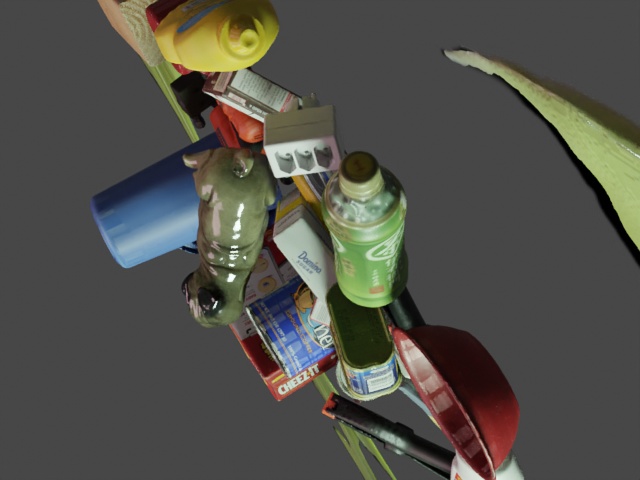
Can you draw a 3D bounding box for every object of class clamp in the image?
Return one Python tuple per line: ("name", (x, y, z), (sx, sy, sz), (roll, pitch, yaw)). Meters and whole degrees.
("clamp", (0.103, 0.247, 1.305), (0.210, 0.036, 0.165), (29, 167, -3))
("clamp", (0.098, 0.099, 1.088), (0.171, 0.039, 0.120), (62, -178, 1))

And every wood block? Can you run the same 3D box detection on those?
("wood block", (-0.223, -0.305, 1.365), (0.206, 0.090, 0.090), (46, 164, 56))

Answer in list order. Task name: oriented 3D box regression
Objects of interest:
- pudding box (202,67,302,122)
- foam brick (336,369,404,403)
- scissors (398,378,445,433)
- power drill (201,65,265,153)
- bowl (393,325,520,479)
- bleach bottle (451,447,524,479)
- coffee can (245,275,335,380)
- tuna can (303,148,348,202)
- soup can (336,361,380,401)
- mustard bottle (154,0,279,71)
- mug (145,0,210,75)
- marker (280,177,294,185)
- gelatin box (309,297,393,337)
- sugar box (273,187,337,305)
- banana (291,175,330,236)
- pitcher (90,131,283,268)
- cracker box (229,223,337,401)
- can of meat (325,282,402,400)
("pudding box", (-0.062, -0.141, 1.052), (0.090, 0.039, 0.114), (25, -176, -18))
("foam brick", (0.067, 0.164, 1.352), (0.053, 0.078, 0.051), (59, 174, 5))
("scissors", (0.108, 0.167, 1.165), (0.201, 0.016, 0.096), (44, 166, -5))
("power drill", (-0.107, -0.170, 1.268), (0.184, 0.057, 0.187), (63, 174, 17))
("bowl", (0.130, 0.134, 0.957), (0.162, 0.055, 0.162), (57, 171, 13))
("bleach bottle", (0.173, 0.257, 1.116), (0.103, 0.068, 0.251), (50, 166, 37))
("coffee can", (-0.004, 0.087, 1.275), (0.103, 0.140, 0.103), (57, 171, 13))
("tuna can", (0.006, -0.070, 1.044), (0.086, 0.033, 0.086), (57, 171, 14))
("soup can", (0.052, 0.154, 1.271), (0.068, 0.068, 0.102), (58, 180, 5))
("mustard bottle", (-0.088, -0.189, 0.968), (0.058, 0.096, 0.192), (68, 168, -20))
("mug", (-0.125, -0.219, 1.124), (0.117, 0.081, 0.093), (56, 171, 22))
("marker", (-0.041, -0.094, 1.283), (0.020, 0.020, 0.121), (57, 171, 15))
("gelatin box", (0.037, 0.080, 1.164), (0.089, 0.030, 0.073), (22, -164, 1))
("sugar box", (-0.008, 0.001, 1.165), (0.093, 0.048, 0.176), (52, -170, -11))
("banana", (0.013, -0.033, 1.110), (0.198, 0.037, 0.069), (57, 177, 31))
("pitcher", (-0.176, -0.051, 1.447), (0.149, 0.242, 0.145), (64, 175, 4))
("cracker box", (-0.042, 0.083, 1.407), (0.214, 0.164, 0.072), (53, 172, 39))
("can of meat", (0.042, 0.096, 1.057), (0.084, 0.057, 0.102), (76, 177, -64))
